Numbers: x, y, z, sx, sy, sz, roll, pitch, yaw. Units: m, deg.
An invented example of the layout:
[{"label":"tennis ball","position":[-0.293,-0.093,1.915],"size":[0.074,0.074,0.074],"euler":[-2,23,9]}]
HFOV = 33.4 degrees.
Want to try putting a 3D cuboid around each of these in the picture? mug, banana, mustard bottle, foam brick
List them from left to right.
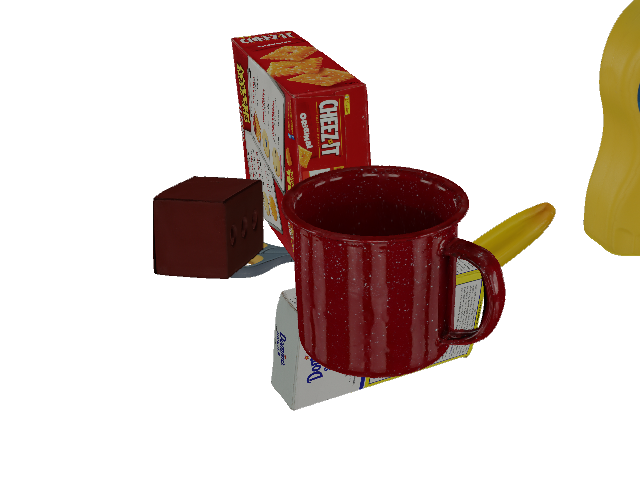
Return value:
[{"label":"foam brick","position":[-0.074,-0.010,0.715],"size":[0.051,0.053,0.078],"euler":[5,16,14]},{"label":"mug","position":[0.038,0.018,0.538],"size":[0.117,0.081,0.093],"euler":[13,29,29]},{"label":"banana","position":[0.141,0.028,1.029],"size":[0.198,0.037,0.069],"euler":[-34,-1,0]},{"label":"mustard bottle","position":[0.208,-0.088,0.620],"size":[0.096,0.192,0.058],"euler":[-10,29,-15]}]

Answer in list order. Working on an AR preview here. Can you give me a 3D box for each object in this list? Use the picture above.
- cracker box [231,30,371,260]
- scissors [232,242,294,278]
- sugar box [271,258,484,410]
[{"label":"cracker box","position":[-0.018,-0.087,0.967],"size":[0.072,0.164,0.214],"euler":[-10,25,-14]},{"label":"scissors","position":[-0.030,0.022,1.149],"size":[0.202,0.016,0.096],"euler":[5,22,5]},{"label":"sugar box","position":[0.048,0.068,0.859],"size":[0.176,0.093,0.048],"euler":[-11,35,-26]}]
